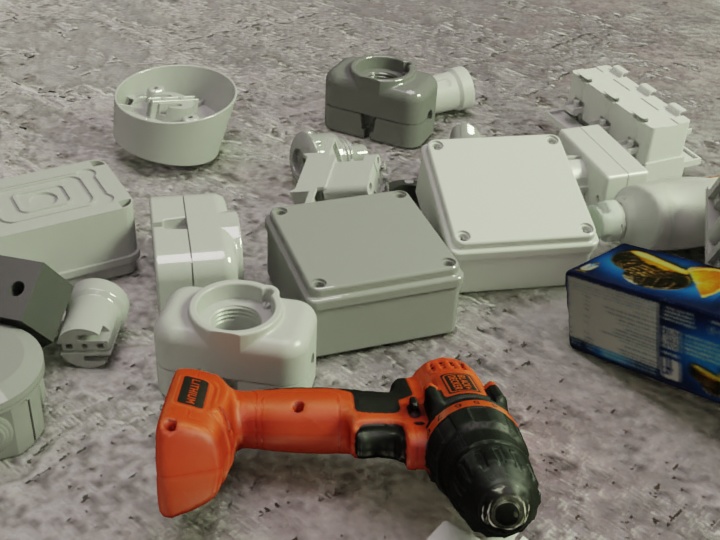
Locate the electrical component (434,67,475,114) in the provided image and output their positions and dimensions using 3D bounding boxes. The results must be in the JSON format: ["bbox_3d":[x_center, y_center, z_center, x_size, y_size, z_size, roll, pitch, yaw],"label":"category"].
[{"bbox_3d":[0.077,-0.165,0.999,0.046,0.040,0.040,-17,39,-18],"label":"electrical component"}]

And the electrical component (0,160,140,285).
[{"bbox_3d":[-0.220,-0.027,0.759,0.113,0.057,0.078,-16,39,-25],"label":"electrical component"}]

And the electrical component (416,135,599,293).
[{"bbox_3d":[0.104,-0.042,0.789,0.109,0.056,0.108,-4,51,-10],"label":"electrical component"}]

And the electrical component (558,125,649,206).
[{"bbox_3d":[0.176,-0.075,0.868,0.076,0.047,0.083,-9,36,-16],"label":"electrical component"}]

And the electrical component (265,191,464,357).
[{"bbox_3d":[0.000,0.000,0.738,0.109,0.056,0.108,-9,37,-17],"label":"electrical component"}]

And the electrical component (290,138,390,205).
[{"bbox_3d":[-0.013,-0.060,0.818,0.064,0.042,0.081,-1,45,18],"label":"electrical component"}]

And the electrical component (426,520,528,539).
[{"bbox_3d":[0.067,0.154,0.530,0.066,0.047,0.077,25,40,28],"label":"electrical component"}]

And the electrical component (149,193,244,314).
[{"bbox_3d":[-0.113,-0.011,0.747,0.059,0.053,0.095,-5,35,-11],"label":"electrical component"}]

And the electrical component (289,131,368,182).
[{"bbox_3d":[-0.024,-0.092,0.881,0.062,0.048,0.048,-10,36,-30],"label":"electrical component"}]

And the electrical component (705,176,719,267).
[{"bbox_3d":[0.331,-0.007,0.714,0.186,0.060,0.105,13,58,-2],"label":"electrical component"}]

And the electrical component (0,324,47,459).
[{"bbox_3d":[-0.222,0.071,0.623,0.080,0.051,0.080,2,35,-1],"label":"electrical component"}]

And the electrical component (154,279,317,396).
[{"bbox_3d":[-0.076,0.046,0.664,0.095,0.059,0.053,7,35,6],"label":"electrical component"}]

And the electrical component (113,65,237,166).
[{"bbox_3d":[-0.157,-0.131,0.903,0.099,0.064,0.099,12,29,-7],"label":"electrical component"}]

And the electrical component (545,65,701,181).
[{"bbox_3d":[0.229,-0.127,0.935,0.079,0.063,0.121,-12,38,-21],"label":"electrical component"}]

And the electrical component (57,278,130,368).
[{"bbox_3d":[-0.172,0.035,0.691,0.040,0.040,0.046,3,40,0],"label":"electrical component"}]

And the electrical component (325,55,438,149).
[{"bbox_3d":[0.018,-0.153,0.959,0.095,0.059,0.053,17,37,19],"label":"electrical component"}]

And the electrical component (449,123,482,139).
[{"bbox_3d":[0.089,-0.088,0.884,0.043,0.043,0.081,4,35,1],"label":"electrical component"}]
